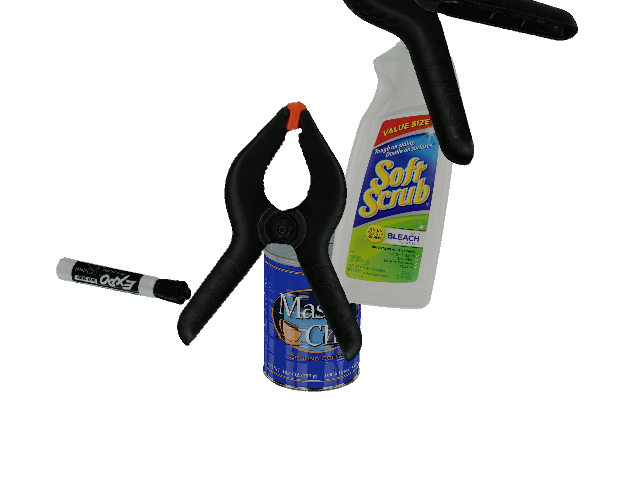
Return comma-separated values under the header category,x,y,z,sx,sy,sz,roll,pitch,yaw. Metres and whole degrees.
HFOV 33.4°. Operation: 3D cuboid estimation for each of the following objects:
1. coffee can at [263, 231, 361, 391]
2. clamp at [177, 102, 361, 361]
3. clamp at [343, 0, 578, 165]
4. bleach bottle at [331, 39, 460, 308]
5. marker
category,x,y,z,sx,sy,sz,roll,pitch,yaw
coffee can,-0.008,0.070,1.100,0.103,0.140,0.103,1,19,-1
clamp,-0.035,-0.003,0.693,0.120,0.171,0.039,-3,3,-9
clamp,0.073,-0.163,0.764,0.210,0.164,0.036,37,-27,-6
bleach bottle,0.064,-0.068,0.937,0.102,0.251,0.068,6,19,4
marker,-0.160,0.033,0.868,0.121,0.020,0.020,10,4,22
